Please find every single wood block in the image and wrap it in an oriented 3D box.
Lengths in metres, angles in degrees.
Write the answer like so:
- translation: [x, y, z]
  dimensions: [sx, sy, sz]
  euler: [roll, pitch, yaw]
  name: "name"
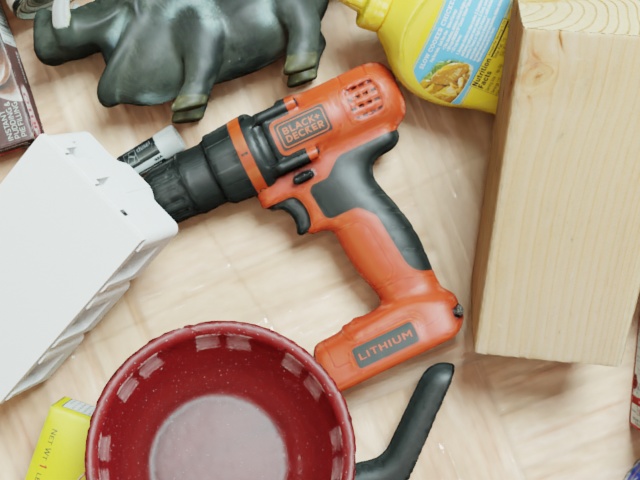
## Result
- translation: [0.145, -0.037, 0.621]
  dimensions: [0.091, 0.090, 0.206]
  euler: [5, 121, 4]
  name: "wood block"

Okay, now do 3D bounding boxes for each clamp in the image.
- translation: [0.050, 0.161, 0.699]
  dimensions: [0.171, 0.039, 0.120]
  euler: [-27, 89, 2]
  name: "clamp"

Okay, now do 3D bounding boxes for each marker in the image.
- translation: [-0.145, -0.038, 0.709]
  dimensions: [0.121, 0.020, 0.020]
  euler: [-31, 91, 2]
  name: "marker"

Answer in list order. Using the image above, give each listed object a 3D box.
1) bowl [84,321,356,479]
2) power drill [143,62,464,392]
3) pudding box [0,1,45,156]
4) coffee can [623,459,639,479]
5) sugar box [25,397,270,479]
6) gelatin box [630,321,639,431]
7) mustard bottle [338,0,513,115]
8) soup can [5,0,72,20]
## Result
- translation: [-0.061, 0.134, 0.655]
  dimensions: [0.162, 0.055, 0.162]
  euler: [2, 71, -7]
  name: "bowl"
- translation: [-0.005, 0.001, 0.688]
  dimensions: [0.184, 0.057, 0.187]
  euler: [-25, 92, 5]
  name: "power drill"
- translation: [-0.241, -0.105, 0.699]
  dimensions: [0.090, 0.039, 0.113]
  euler: [-17, 91, 2]
  name: "pudding box"
- translation: [0.247, 0.184, 0.644]
  dimensions: [0.103, 0.140, 0.103]
  euler: [0, 91, 1]
  name: "coffee can"
- translation: [-0.104, 0.176, 0.700]
  dimensions: [0.176, 0.048, 0.093]
  euler: [18, 91, 2]
  name: "sugar box"
- translation: [0.224, 0.084, 0.676]
  dimensions: [0.030, 0.073, 0.089]
  euler: [5, 91, 1]
  name: "gelatin box"
- translation: [0.099, -0.125, 0.659]
  dimensions: [0.191, 0.058, 0.096]
  euler: [18, 122, -10]
  name: "mustard bottle"
- translation: [-0.194, -0.202, 0.682]
  dimensions: [0.068, 0.068, 0.102]
  euler: [-33, 91, 2]
  name: "soup can"
